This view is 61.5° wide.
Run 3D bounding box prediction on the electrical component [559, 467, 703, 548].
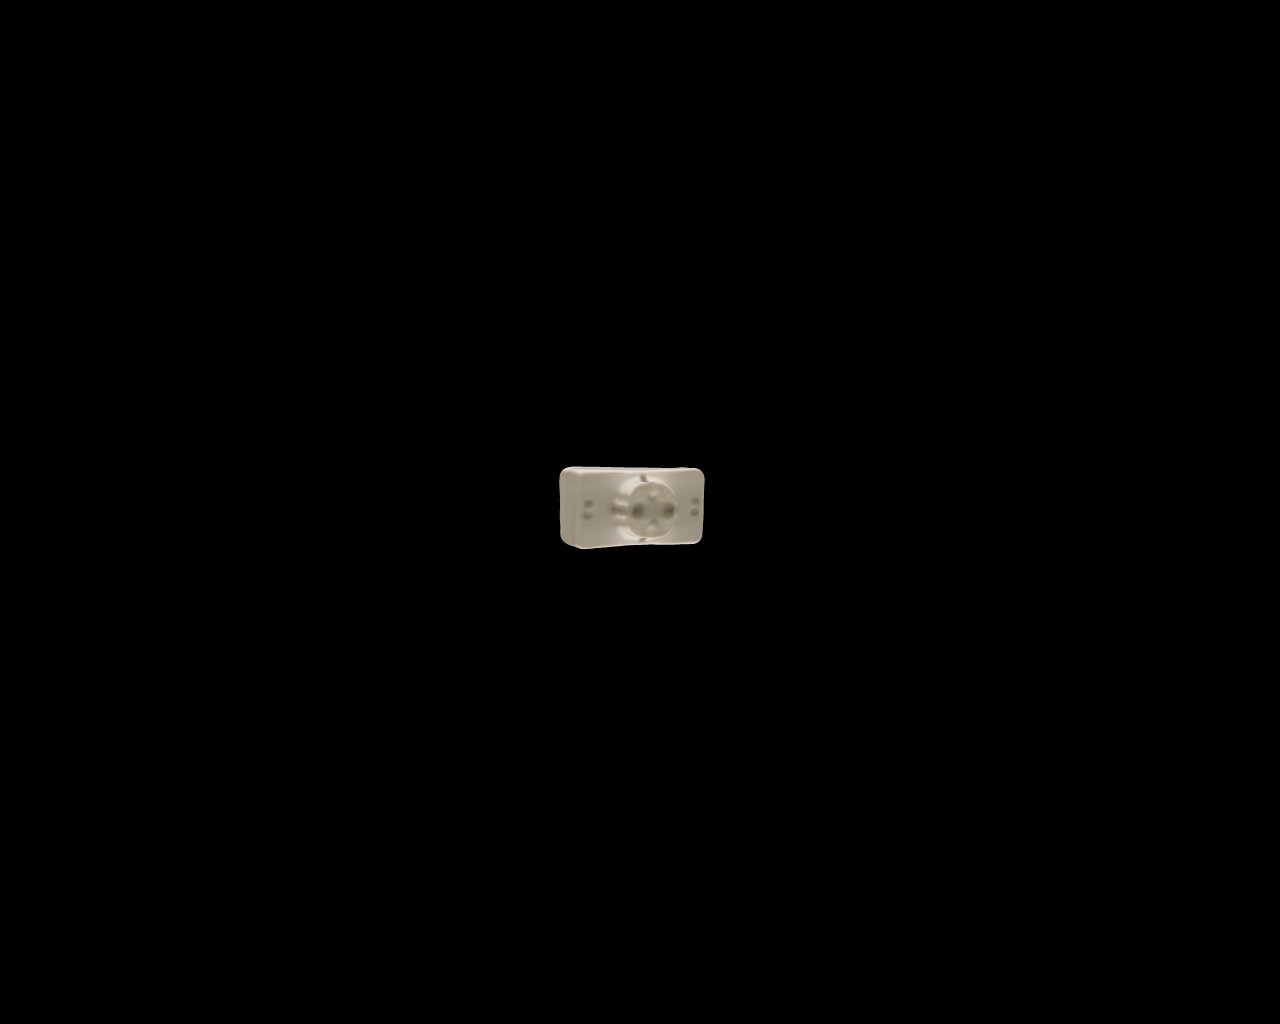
[{"bbox_3d":[0.001,-0.003,0.650,0.083,0.047,0.075,-1,4,-20],"label":"electrical component"}]
